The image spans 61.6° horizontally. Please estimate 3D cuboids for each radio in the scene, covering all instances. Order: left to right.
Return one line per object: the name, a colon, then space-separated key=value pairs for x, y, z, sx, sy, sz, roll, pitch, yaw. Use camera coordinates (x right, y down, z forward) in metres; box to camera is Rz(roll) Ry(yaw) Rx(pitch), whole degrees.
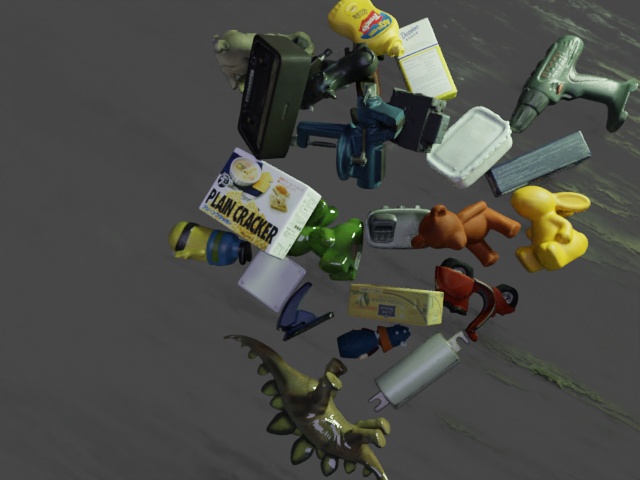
radio: x=-0.100 y=-0.291 z=1.093 sx=0.073 sy=0.229 sz=0.131 roll=-8 pitch=44 yaw=-32

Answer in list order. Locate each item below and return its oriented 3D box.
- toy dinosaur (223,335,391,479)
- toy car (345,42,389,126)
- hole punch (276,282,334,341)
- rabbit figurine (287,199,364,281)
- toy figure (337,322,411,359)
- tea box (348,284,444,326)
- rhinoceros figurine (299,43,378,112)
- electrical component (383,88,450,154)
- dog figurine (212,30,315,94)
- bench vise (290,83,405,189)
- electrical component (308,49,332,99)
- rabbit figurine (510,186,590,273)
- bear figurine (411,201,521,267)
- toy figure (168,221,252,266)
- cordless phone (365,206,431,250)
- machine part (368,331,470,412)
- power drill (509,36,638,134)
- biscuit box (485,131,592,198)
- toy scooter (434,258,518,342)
toy dinosaur: x=-0.019 y=0.340 z=1.099 sx=0.198 sy=0.105 sz=0.472 roll=-45 pitch=72 yaw=14
toy car: x=0.104 y=-0.341 z=1.166 sx=0.089 sy=0.053 sz=0.202 roll=-6 pitch=87 yaw=8
hole punch: x=-0.044 y=0.150 z=1.114 sx=0.116 sy=0.142 sz=0.092 roll=-29 pitch=86 yaw=-11
rabbit figurine: x=-0.002 y=-0.003 z=1.127 sx=0.170 sy=0.121 sz=0.159 roll=10 pitch=84 yaw=20
toy figure: x=0.114 y=0.210 z=1.131 sx=0.155 sy=0.058 sz=0.064 roll=-11 pitch=92 yaw=-1
tea box: x=0.153 y=0.129 z=1.084 sx=0.170 sy=0.098 sz=0.068 roll=2 pitch=86 yaw=30
rhinoceros figurine: x=0.031 y=-0.327 z=1.100 sx=0.190 sy=0.112 sz=0.073 roll=-24 pitch=120 yaw=16
electrical component: x=0.199 y=-0.243 z=1.105 sx=0.134 sy=0.058 sz=0.114 roll=27 pitch=113 yaw=38
dog figurine: x=-0.115 y=-0.404 z=1.134 sx=0.191 sy=0.172 sz=0.121 roll=-18 pitch=96 yaw=11
bench vise: x=0.048 y=-0.215 z=1.107 sx=0.241 sy=0.223 sz=0.129 roll=10 pitch=43 yaw=20
electrical component: x=0.001 y=-0.355 z=1.169 sx=0.102 sy=0.045 sz=0.078 roll=-36 pitch=123 yaw=-2
rabbit figurine: x=0.462 y=-0.037 z=1.083 sx=0.162 sy=0.122 sz=0.173 roll=-30 pitch=84 yaw=-2
bear figurine: x=0.282 y=-0.012 z=1.055 sx=0.132 sy=0.196 sz=0.120 roll=44 pitch=122 yaw=26
toy figure: x=-0.238 y=0.010 z=1.162 sx=0.180 sy=0.082 sz=0.089 roll=5 pitch=76 yaw=10
cordless phone: x=0.164 y=-0.034 z=1.077 sx=0.147 sy=0.184 sz=0.088 roll=0 pitch=82 yaw=5
machine part: x=0.201 y=0.268 z=1.109 sx=0.243 sy=0.079 sz=0.079 roll=-38 pitch=84 yaw=3
power drill: x=0.528 y=-0.294 z=1.118 sx=0.207 sy=0.086 sz=0.232 roll=23 pitch=86 yaw=13
biscuit box: x=0.453 y=-0.155 z=1.120 sx=0.203 sy=0.059 sz=0.063 roll=-22 pitch=84 yaw=4
toy scooter: x=0.307 y=0.128 z=1.108 sx=0.184 sy=0.075 sz=0.135 roll=28 pitch=85 yaw=2
